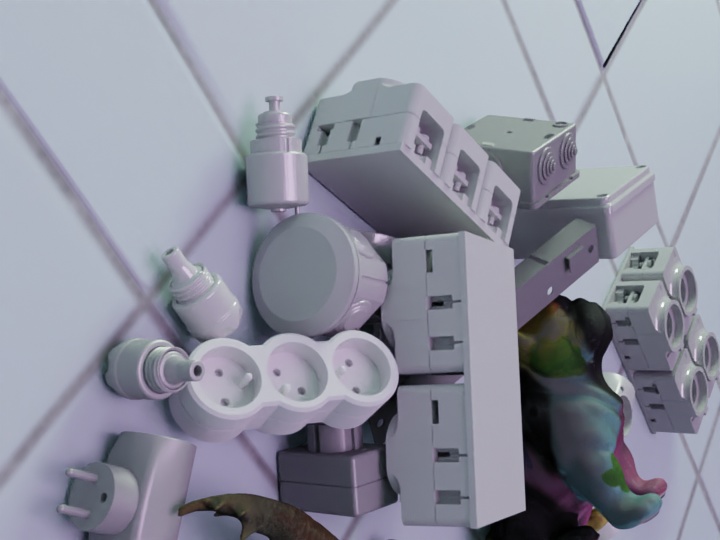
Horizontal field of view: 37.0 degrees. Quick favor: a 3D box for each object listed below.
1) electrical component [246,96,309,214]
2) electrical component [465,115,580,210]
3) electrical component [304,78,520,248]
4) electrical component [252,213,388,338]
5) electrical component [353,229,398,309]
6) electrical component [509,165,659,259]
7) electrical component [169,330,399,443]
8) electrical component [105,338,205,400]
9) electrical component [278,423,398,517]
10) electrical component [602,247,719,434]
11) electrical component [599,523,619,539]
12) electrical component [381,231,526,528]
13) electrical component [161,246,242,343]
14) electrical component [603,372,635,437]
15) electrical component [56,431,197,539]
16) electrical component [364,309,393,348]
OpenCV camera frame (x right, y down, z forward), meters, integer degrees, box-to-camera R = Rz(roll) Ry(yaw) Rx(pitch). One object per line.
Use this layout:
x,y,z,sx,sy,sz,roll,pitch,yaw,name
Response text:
-0.054,-0.073,0.698,0.040,0.040,0.078,-1,89,-52,electrical component
0.123,-0.091,0.882,0.100,0.100,0.048,-34,127,-48,electrical component
0.041,-0.070,0.780,0.150,0.089,0.061,38,59,-44,electrical component
-0.026,0.006,0.699,0.051,0.080,0.080,14,77,-56,electrical component
0.000,0.000,0.753,0.055,0.055,0.047,17,78,-50,electrical component
0.197,-0.051,0.966,0.109,0.109,0.056,-31,115,-49,electrical component
-0.052,0.078,0.669,0.138,0.073,0.052,-2,61,-28,electrical component
-0.112,0.055,0.599,0.035,0.061,0.035,4,84,-52,electrical component
-0.016,0.119,0.715,0.047,0.066,0.076,-4,91,-52,electrical component
0.335,0.078,1.174,0.105,0.060,0.186,-55,129,-38,electrical component
0.220,0.224,1.033,0.065,0.044,0.044,56,47,-27,electrical component
0.065,0.074,0.734,0.105,0.060,0.186,13,74,-64,electrical component
-0.098,0.013,0.642,0.061,0.035,0.035,59,46,-28,electrical component
0.231,0.128,1.049,0.077,0.044,0.079,-55,128,-39,electrical component
-0.131,0.126,0.585,0.079,0.043,0.077,28,66,-47,electrical component
0.035,0.017,0.807,0.064,0.042,0.081,1,87,-55,electrical component
